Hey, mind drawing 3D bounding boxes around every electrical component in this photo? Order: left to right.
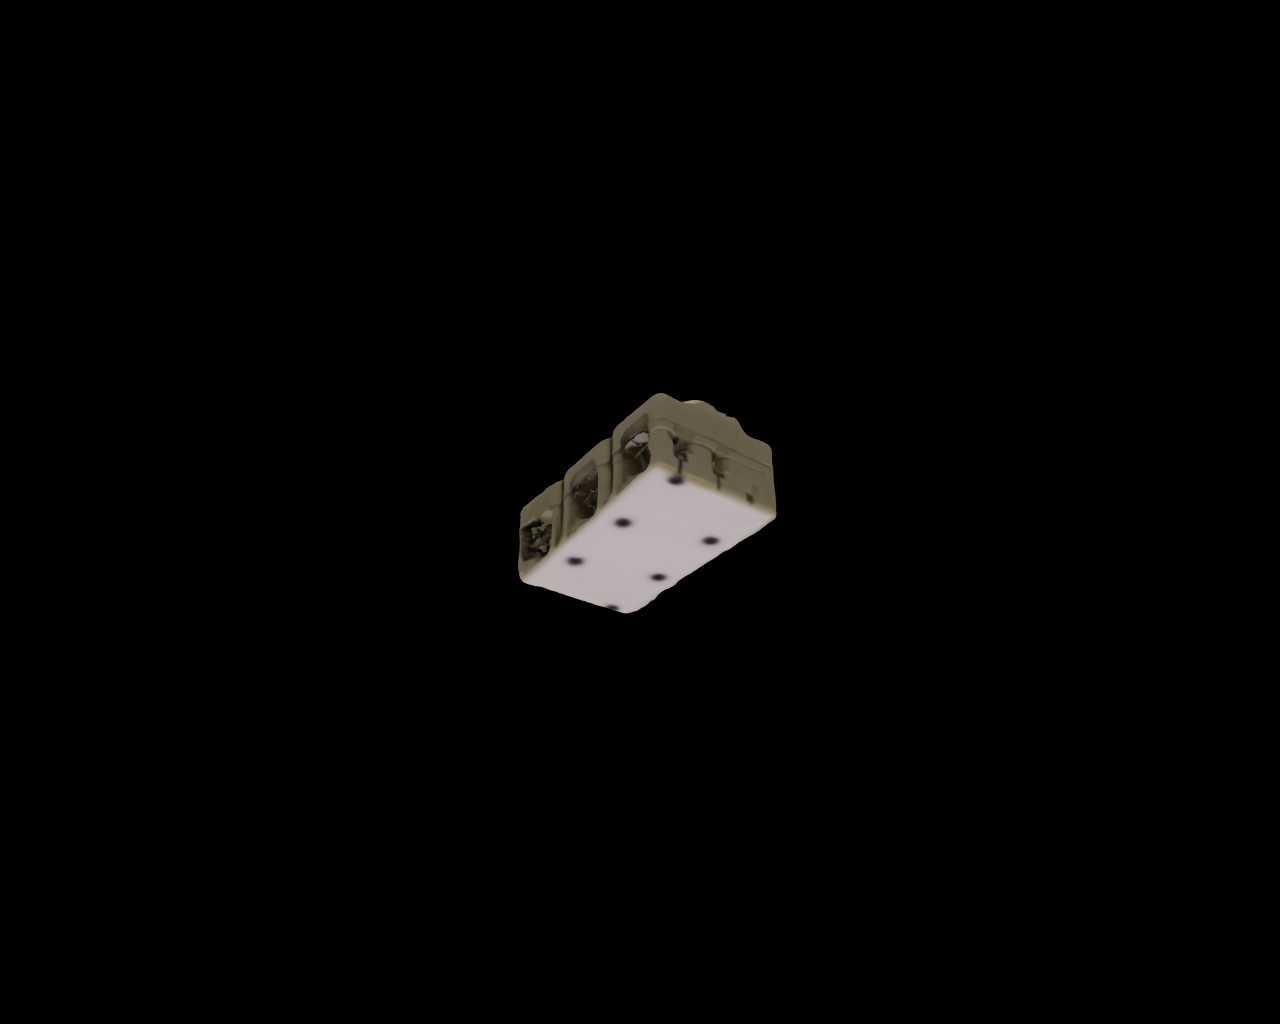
[{"bbox_3d":[0.001,-0.003,0.650,0.089,0.062,0.150,22,-39,-30],"label":"electrical component"}]
